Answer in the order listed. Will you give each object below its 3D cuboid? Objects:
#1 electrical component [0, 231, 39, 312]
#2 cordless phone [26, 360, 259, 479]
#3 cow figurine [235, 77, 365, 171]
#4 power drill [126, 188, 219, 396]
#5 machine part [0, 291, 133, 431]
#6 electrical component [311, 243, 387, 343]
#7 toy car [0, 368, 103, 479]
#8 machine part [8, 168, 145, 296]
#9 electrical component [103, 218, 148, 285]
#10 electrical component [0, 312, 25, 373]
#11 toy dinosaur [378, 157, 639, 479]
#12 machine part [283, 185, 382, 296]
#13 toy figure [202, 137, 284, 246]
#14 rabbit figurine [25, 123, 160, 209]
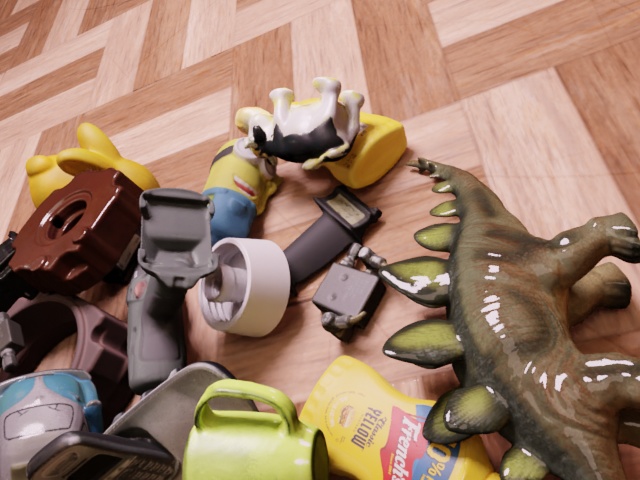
[{"bbox_3d":[-0.417,0.071,0.728,0.134,0.114,0.058,-46,47,-11],"label":"electrical component"},{"bbox_3d":[-0.148,0.163,0.472,0.146,0.184,0.089,-38,62,-2],"label":"cordless phone"},{"bbox_3d":[-0.033,-0.122,0.626,0.167,0.068,0.098,-4,76,38],"label":"cow figurine"},{"bbox_3d":[-0.174,0.037,0.588,0.207,0.086,0.232,-53,38,43],"label":"power drill"},{"bbox_3d":[-0.325,0.164,0.635,0.202,0.087,0.201,17,67,34],"label":"machine part"},{"bbox_3d":[0.033,0.051,0.551,0.078,0.045,0.102,26,73,36],"label":"electrical component"},{"bbox_3d":[-0.257,0.203,0.494,0.109,0.103,0.161,-4,80,-21],"label":"toy car"},{"bbox_3d":[-0.298,-0.015,0.661,0.179,0.056,0.179,-19,44,20],"label":"machine part"},{"bbox_3d":[-0.276,-0.006,0.736,0.048,0.074,0.119,3,64,29],"label":"electrical component"},{"bbox_3d":[-0.373,0.126,0.615,0.063,0.021,0.094,-41,49,-4],"label":"electrical component"},{"bbox_3d":[0.150,0.044,0.433,0.199,0.104,0.472,-11,35,13],"label":"toy dinosaur"},{"bbox_3d":[-0.001,-0.002,0.613,0.139,0.039,0.084,-44,57,-8],"label":"machine part"},{"bbox_3d":[-0.116,-0.052,0.681,0.089,0.082,0.180,3,62,28],"label":"toy figure"},{"bbox_3d":[-0.321,-0.088,0.785,0.173,0.162,0.122,2,45,8],"label":"rabbit figurine"}]
